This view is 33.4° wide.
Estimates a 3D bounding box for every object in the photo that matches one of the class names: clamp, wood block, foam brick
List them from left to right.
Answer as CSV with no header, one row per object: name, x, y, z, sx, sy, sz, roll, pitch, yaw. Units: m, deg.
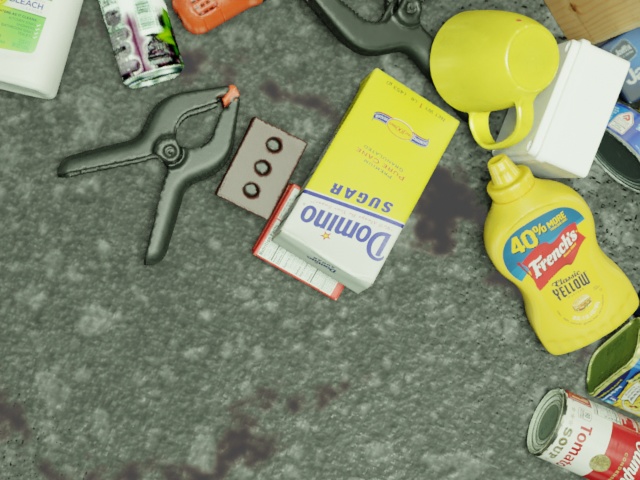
clamp,-0.129,-0.064,0.935,0.171,0.039,0.120,-36,97,-4
foam brick,-0.052,-0.063,0.937,0.053,0.051,0.078,26,89,-8
clamp,0.076,-0.192,0.938,0.209,0.036,0.164,4,94,-21
wood block,0.262,-0.231,0.890,0.090,0.206,0.091,-33,96,-5

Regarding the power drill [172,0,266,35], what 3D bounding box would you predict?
power drill,-0.078,-0.297,0.922,0.184,0.057,0.187,-32,95,-5

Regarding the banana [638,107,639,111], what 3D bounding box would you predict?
banana,0.360,-0.127,0.975,0.197,0.070,0.037,-15,93,-22

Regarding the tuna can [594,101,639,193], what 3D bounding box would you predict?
tuna can,0.276,-0.083,0.959,0.033,0.086,0.086,-43,96,-6

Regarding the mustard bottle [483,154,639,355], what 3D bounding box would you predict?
mustard bottle,0.200,0.005,0.943,0.096,0.058,0.191,-31,111,8

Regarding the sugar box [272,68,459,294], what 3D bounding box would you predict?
sugar box,0.041,-0.052,0.930,0.093,0.048,0.176,31,70,-7

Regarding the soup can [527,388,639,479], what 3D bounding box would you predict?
soup can,0.250,0.185,0.976,0.102,0.068,0.068,24,89,-7

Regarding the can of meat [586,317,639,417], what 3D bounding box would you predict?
can of meat,0.301,0.120,0.964,0.084,0.102,0.057,22,54,-5

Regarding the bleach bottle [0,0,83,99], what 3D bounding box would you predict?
bleach bottle,-0.242,-0.253,0.903,0.102,0.068,0.251,13,87,0

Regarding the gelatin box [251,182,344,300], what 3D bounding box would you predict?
gelatin box,-0.006,0.001,0.957,0.089,0.030,0.073,29,90,-7
